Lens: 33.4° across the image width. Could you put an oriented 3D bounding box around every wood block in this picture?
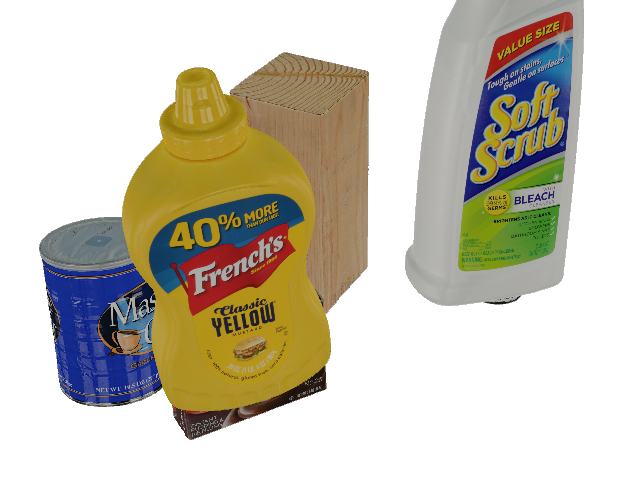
[{"bbox_3d":[-0.015,-0.050,0.956,0.091,0.206,0.090,17,39,25],"label":"wood block"}]

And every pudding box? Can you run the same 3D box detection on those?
[{"bbox_3d":[-0.053,0.082,0.758,0.113,0.090,0.039,-19,42,-20],"label":"pudding box"}]

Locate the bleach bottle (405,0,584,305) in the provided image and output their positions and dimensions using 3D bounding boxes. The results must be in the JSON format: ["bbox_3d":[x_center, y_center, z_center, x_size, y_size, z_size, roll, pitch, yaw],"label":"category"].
[{"bbox_3d":[0.104,-0.088,0.632,0.102,0.251,0.068,-8,28,-13],"label":"bleach bottle"}]

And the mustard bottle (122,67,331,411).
[{"bbox_3d":[-0.049,0.000,0.542,0.096,0.191,0.058,-14,39,-11],"label":"mustard bottle"}]

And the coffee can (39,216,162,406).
[{"bbox_3d":[-0.191,0.062,0.957,0.103,0.140,0.103,-2,24,1],"label":"coffee can"}]

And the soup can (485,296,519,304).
[{"bbox_3d":[0.200,0.013,1.211,0.068,0.102,0.068,1,28,-1],"label":"soup can"}]
